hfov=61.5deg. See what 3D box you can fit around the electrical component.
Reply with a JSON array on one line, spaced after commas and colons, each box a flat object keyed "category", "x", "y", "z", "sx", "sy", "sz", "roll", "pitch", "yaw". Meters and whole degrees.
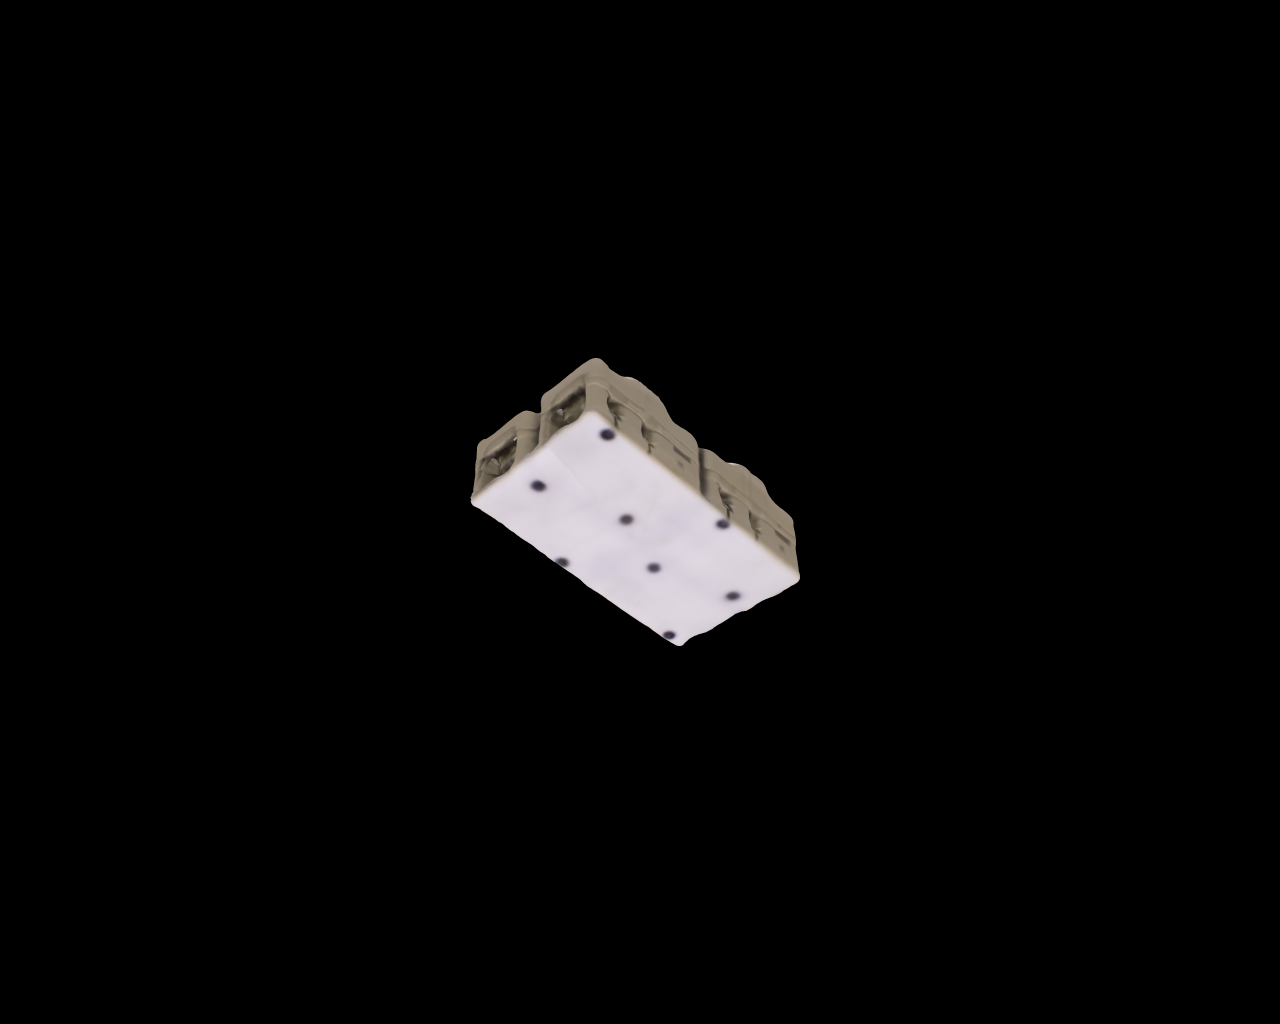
[{"category": "electrical component", "x": 0.001, "y": -0.003, "z": 0.650, "sx": 0.105, "sy": 0.060, "sz": 0.186, "roll": -33, "pitch": -54, "yaw": 29}]
